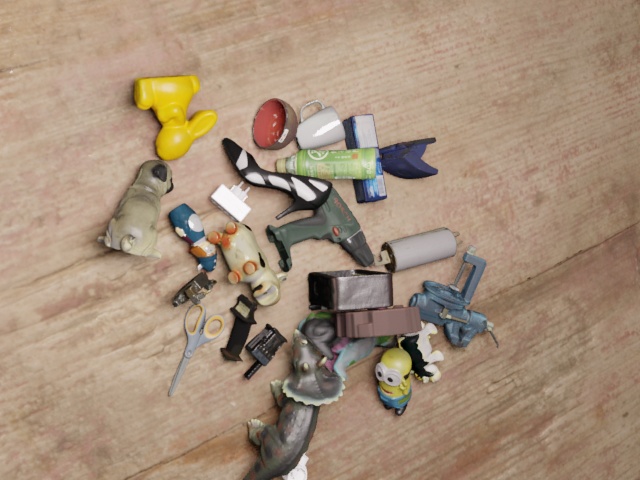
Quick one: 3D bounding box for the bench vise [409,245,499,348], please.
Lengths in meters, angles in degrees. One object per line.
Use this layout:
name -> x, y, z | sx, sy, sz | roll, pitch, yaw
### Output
bench vise -> 0.342, 0.133, 1.295 | 0.224, 0.129, 0.240 | 21, 102, 2

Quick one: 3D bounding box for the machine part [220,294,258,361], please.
machine part -> -0.174, 0.191, 1.163 | 0.039, 0.084, 0.138 | 15, 94, -43

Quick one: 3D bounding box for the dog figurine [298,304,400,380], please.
dog figurine -> 0.080, 0.199, 1.228 | 0.219, 0.108, 0.191 | -40, 99, -19

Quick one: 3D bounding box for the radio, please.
radio -> 0.059, 0.103, 1.156 | 0.131, 0.229, 0.073 | -2, 88, -14

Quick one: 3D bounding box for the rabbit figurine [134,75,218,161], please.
rabbit figurine -> -0.303, -0.253, 1.117 | 0.162, 0.122, 0.173 | -8, 106, -28

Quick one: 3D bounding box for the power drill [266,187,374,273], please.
power drill -> -0.002, -0.004, 1.213 | 0.207, 0.086, 0.232 | -26, 94, -13

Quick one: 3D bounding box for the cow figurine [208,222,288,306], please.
cow figurine -> -0.146, 0.054, 1.153 | 0.085, 0.127, 0.195 | -32, 82, 20

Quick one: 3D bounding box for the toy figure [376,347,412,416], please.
toy figure -> 0.173, 0.325, 1.242 | 0.089, 0.082, 0.179 | -68, 154, -44

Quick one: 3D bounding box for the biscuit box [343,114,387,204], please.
biscuit box -> 0.105, -0.188, 1.261 | 0.059, 0.063, 0.202 | -11, 93, -19

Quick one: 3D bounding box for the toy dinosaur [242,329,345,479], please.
toy dinosaur -> -0.068, 0.400, 1.128 | 0.131, 0.192, 0.404 | 23, 81, -14

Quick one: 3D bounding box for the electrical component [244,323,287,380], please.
electrical component -> -0.132, 0.242, 1.172 | 0.119, 0.075, 0.047 | -44, 103, -11

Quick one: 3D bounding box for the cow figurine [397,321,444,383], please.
cow figurine -> 0.239, 0.282, 1.280 | 0.098, 0.068, 0.167 | -28, 113, -28

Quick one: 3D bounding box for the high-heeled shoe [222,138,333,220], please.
high-heeled shoe -> -0.092, -0.156, 1.157 | 0.145, 0.086, 0.249 | -37, 85, -4

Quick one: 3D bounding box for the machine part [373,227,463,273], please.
machine part -> 0.239, 0.024, 1.295 | 0.243, 0.079, 0.079 | -14, 94, -19

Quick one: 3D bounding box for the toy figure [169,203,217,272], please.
toy figure -> -0.262, -0.002, 1.137 | 0.064, 0.058, 0.154 | -36, 99, -26

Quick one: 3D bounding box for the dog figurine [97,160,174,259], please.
dog figurine -> -0.349, -0.070, 1.057 | 0.121, 0.172, 0.190 | 18, 91, -28

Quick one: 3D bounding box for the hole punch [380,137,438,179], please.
hole punch -> 0.205, -0.187, 1.263 | 0.116, 0.142, 0.092 | -10, 97, -30

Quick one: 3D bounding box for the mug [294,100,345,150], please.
mug -> -0.011, -0.256, 1.216 | 0.107, 0.081, 0.109 | -27, 96, -7

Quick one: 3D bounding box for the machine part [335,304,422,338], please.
machine part -> 0.118, 0.166, 1.103 | 0.179, 0.179, 0.056 | -3, 84, -18

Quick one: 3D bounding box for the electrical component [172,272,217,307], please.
electrical component -> -0.259, 0.104, 1.123 | 0.078, 0.102, 0.045 | -41, 99, 11
